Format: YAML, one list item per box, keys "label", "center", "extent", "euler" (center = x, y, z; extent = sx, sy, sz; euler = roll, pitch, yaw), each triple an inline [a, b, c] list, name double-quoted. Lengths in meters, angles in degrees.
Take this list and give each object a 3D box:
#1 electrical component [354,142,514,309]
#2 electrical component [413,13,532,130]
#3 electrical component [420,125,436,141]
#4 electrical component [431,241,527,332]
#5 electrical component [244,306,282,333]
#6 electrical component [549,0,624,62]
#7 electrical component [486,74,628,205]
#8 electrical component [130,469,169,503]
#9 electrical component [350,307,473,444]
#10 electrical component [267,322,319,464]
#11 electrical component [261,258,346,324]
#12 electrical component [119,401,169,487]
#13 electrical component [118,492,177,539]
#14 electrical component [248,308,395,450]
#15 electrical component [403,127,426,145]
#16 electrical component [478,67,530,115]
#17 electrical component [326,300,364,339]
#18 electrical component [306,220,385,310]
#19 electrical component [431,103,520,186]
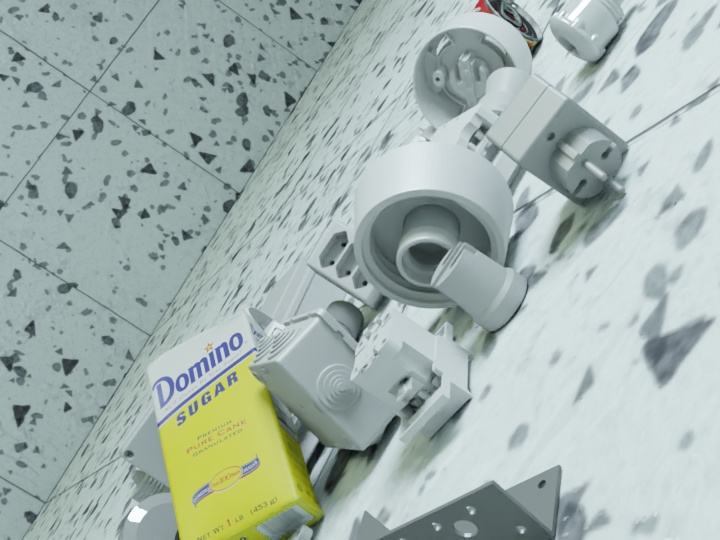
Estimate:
- label: "electrical component"
  center: [0.047, -0.023, 0.707]
  extent: [0.108, 0.108, 0.060]
  euler: [-47, 20, 35]
- label: "electrical component"
  center: [0.098, -0.167, 0.923]
  extent: [0.099, 0.099, 0.064]
  euler: [-43, 11, 47]
- label: "electrical component"
  center: [0.068, -0.096, 0.968]
  extent: [0.055, 0.048, 0.066]
  euler: [-62, 11, 8]
- label: "electrical component"
  center: [0.072, 0.009, 0.655]
  extent: [0.040, 0.046, 0.040]
  euler: [-52, 12, 16]
- label: "electrical component"
  center: [-0.084, 0.080, 0.961]
  extent: [0.064, 0.099, 0.099]
  euler: [-49, 12, 5]
- label: "electrical component"
  center: [0.175, -0.189, 0.797]
  extent: [0.062, 0.048, 0.048]
  euler: [-49, 12, 1]
- label: "electrical component"
  center: [0.125, -0.067, 0.625]
  extent: [0.047, 0.066, 0.076]
  euler: [-53, 41, 13]
- label: "electrical component"
  center: [-0.182, 0.215, 1.027]
  extent: [0.043, 0.081, 0.043]
  euler: [-52, 12, 16]
- label: "electrical component"
  center: [0.030, 0.059, 0.644]
  extent: [0.042, 0.064, 0.081]
  euler: [-51, 13, 25]
- label: "electrical component"
  center: [-0.061, 0.113, 0.844]
  extent: [0.121, 0.079, 0.063]
  euler: [-60, -17, -20]
- label: "electrical component"
  center: [-0.067, 0.053, 1.071]
  extent: [0.078, 0.057, 0.113]
  euler: [-44, 16, 45]
- label: "electrical component"
  center: [-0.148, 0.150, 0.999]
  extent: [0.108, 0.109, 0.056]
  euler: [-53, 9, 11]
- label: "electrical component"
  center: [-0.167, 0.235, 0.918]
  extent: [0.051, 0.080, 0.080]
  euler: [-49, 12, 53]
- label: "electrical component"
  center: [-0.024, 0.077, 0.730]
  extent: [0.048, 0.099, 0.100]
  euler: [-46, 8, -19]
- label: "electrical component"
  center: [0.055, -0.104, 1.038]
  extent: [0.055, 0.045, 0.045]
  euler: [-52, 12, 14]
- label: "electrical component"
  center: [0.116, -0.128, 0.859]
  extent: [0.045, 0.045, 0.055]
  euler: [-43, 18, 48]
- label: "electrical component"
  center: [-0.022, 0.057, 0.920]
  extent: [0.044, 0.044, 0.065]
  euler: [-44, 11, 44]
- label: "electrical component"
  center: [0.000, 0.000, 0.945]
  extent: [0.047, 0.066, 0.076]
  euler: [-57, -18, -4]
- label: "electrical component"
  center: [0.086, -0.083, 0.826]
  extent: [0.050, 0.056, 0.089]
  euler: [-58, 12, -14]
